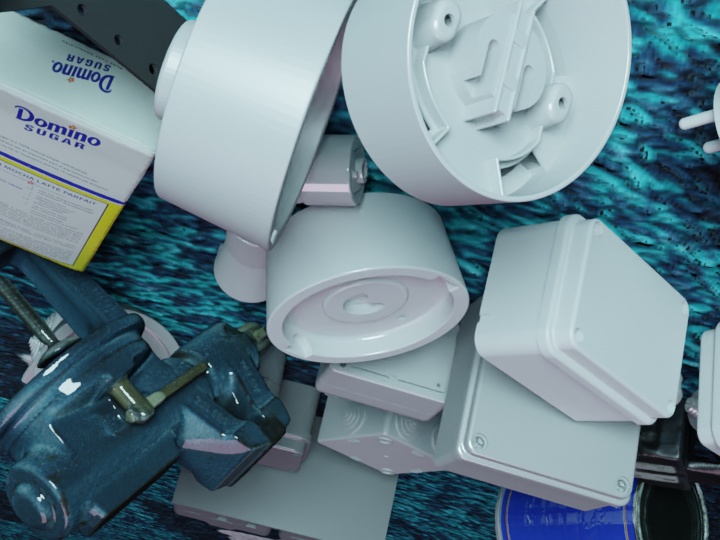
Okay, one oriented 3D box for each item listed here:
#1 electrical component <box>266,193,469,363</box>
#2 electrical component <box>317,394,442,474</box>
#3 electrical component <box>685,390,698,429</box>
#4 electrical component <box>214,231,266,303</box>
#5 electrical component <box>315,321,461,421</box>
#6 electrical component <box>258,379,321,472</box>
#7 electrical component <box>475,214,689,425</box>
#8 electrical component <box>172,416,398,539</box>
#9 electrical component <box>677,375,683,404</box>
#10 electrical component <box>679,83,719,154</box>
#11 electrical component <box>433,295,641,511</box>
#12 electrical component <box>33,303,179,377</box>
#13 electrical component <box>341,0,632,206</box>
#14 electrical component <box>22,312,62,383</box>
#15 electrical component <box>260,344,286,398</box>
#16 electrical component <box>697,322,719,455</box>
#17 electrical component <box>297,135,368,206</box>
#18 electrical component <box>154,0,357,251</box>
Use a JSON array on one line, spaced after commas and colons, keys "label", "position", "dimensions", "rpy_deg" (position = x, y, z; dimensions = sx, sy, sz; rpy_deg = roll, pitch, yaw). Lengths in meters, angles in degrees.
[{"label": "electrical component", "position": [0.000, 0.000, 0.581], "dimensions": [0.108, 0.060, 0.108], "rpy_deg": [-8, 151, -4]}, {"label": "electrical component", "position": [0.026, 0.128, 0.866], "dimensions": [0.100, 0.048, 0.100], "rpy_deg": [31, 150, -33]}, {"label": "electrical component", "position": [0.249, 0.098, 0.695], "dimensions": [0.081, 0.043, 0.043], "rpy_deg": [17, 155, -7]}, {"label": "electrical component", "position": [-0.060, -0.015, 0.616], "dimensions": [0.044, 0.044, 0.065], "rpy_deg": [15, 151, -3]}, {"label": "electrical component", "position": [0.025, 0.057, 0.699], "dimensions": [0.096, 0.061, 0.061], "rpy_deg": [17, 155, -8]}, {"label": "electrical component", "position": [-0.095, 0.125, 0.910], "dimensions": [0.113, 0.057, 0.078], "rpy_deg": [14, 155, -2]}, {"label": "electrical component", "position": [0.121, 0.029, 0.572], "dimensions": [0.057, 0.078, 0.113], "rpy_deg": [-8, 148, 43]}, {"label": "electrical component", "position": [-0.064, 0.187, 0.969], "dimensions": [0.186, 0.105, 0.060], "rpy_deg": [15, 155, -3]}, {"label": "electrical component", "position": [0.180, 0.079, 0.701], "dimensions": [0.035, 0.035, 0.061], "rpy_deg": [21, 157, -16]}, {"label": "electrical component", "position": [0.160, -0.059, 0.403], "dimensions": [0.079, 0.044, 0.077], "rpy_deg": [-14, 144, 45]}, {"label": "electrical component", "position": [0.110, 0.078, 0.645], "dimensions": [0.109, 0.108, 0.056], "rpy_deg": [18, 158, -10]}, {"label": "electrical component", "position": [-0.186, 0.076, 0.796], "dimensions": [0.108, 0.108, 0.060], "rpy_deg": [22, -177, -19]}, {"label": "electrical component", "position": [0.045, -0.072, 0.379], "dimensions": [0.099, 0.099, 0.064], "rpy_deg": [30, 157, -32]}, {"label": "electrical component", "position": [-0.218, 0.073, 0.873], "dimensions": [0.100, 0.048, 0.100], "rpy_deg": [22, 154, -18]}, {"label": "electrical component", "position": [-0.086, 0.082, 0.827], "dimensions": [0.055, 0.047, 0.055], "rpy_deg": [11, 155, 5]}, {"label": "electrical component", "position": [0.248, 0.080, 0.617], "dimensions": [0.113, 0.078, 0.057], "rpy_deg": [31, 147, -34]}, {"label": "electrical component", "position": [-0.029, -0.049, 0.528], "dimensions": [0.065, 0.044, 0.044], "rpy_deg": [2, 153, 13]}, {"label": "electrical component", "position": [-0.045, -0.068, 0.420], "dimensions": [0.060, 0.108, 0.108], "rpy_deg": [20, 155, 0]}]
